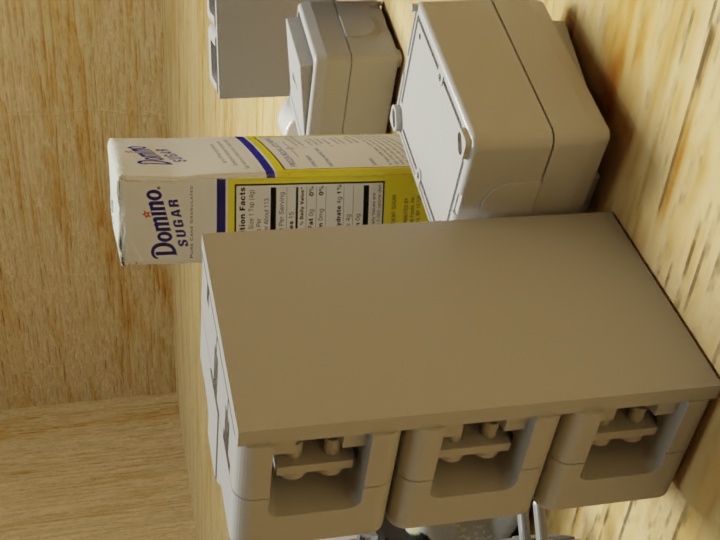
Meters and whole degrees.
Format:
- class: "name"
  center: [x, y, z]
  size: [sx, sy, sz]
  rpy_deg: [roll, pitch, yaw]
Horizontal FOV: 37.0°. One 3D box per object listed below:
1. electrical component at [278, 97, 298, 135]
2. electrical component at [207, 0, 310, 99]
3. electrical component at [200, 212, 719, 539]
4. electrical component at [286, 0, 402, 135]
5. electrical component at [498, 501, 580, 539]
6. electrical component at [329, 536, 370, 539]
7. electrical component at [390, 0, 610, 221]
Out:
- class: "electrical component"
  center: [-0.045, -0.120, 0.855]
  size: [0.078, 0.040, 0.040]
  rpy_deg: [-113, 23, -55]
- class: "electrical component"
  center: [-0.070, -0.212, 0.820]
  size: [0.061, 0.089, 0.150]
  rpy_deg: [-123, 31, -64]
- class: "electrical component"
  center: [0.026, 0.035, 0.362]
  size: [0.089, 0.150, 0.061]
  rpy_deg: [-109, 20, -47]
- class: "electrical component"
  center: [-0.016, -0.115, 0.684]
  size: [0.096, 0.061, 0.061]
  rpy_deg: [100, 161, -47]
- class: "electrical component"
  center: [0.071, 0.127, 0.427]
  size: [0.083, 0.047, 0.075]
  rpy_deg: [164, 101, -77]
- class: "electrical component"
  center: [0.008, 0.212, 0.658]
  size: [0.057, 0.078, 0.113]
  rpy_deg: [-121, 29, -56]
- class: "electrical component"
  center: [0.052, -0.060, 0.414]
  size: [0.061, 0.061, 0.096]
  rpy_deg: [100, 160, -49]
